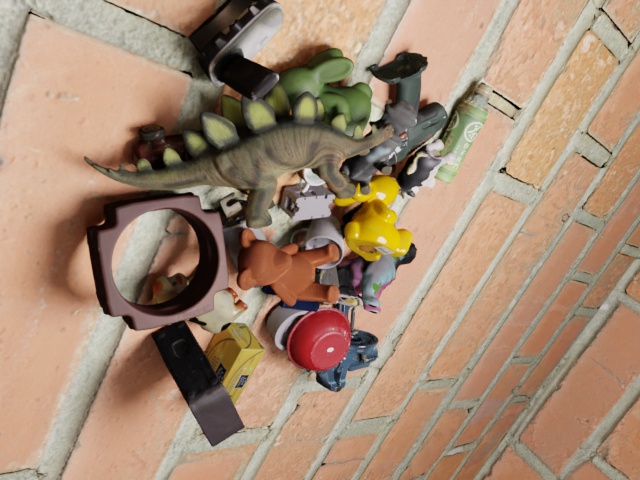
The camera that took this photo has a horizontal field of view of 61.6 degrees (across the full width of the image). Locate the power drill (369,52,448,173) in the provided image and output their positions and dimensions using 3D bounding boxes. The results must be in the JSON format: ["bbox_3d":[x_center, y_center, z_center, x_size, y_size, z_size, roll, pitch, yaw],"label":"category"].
[{"bbox_3d":[0.148,-0.242,1.046,0.232,0.086,0.207,-29,131,-16],"label":"power drill"}]

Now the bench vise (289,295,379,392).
[{"bbox_3d":[0.056,0.239,1.323,0.223,0.129,0.240,0,101,-29],"label":"bench vise"}]

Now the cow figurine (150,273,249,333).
[{"bbox_3d":[-0.238,0.118,1.007,0.127,0.086,0.194,-51,140,-5],"label":"cow figurine"}]

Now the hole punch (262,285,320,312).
[{"bbox_3d":[-0.045,0.088,1.138,0.142,0.092,0.115,15,107,-41],"label":"hole punch"}]

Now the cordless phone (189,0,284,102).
[{"bbox_3d":[-0.089,-0.267,0.751,0.146,0.184,0.088,-44,134,-3],"label":"cordless phone"}]

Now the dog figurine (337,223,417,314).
[{"bbox_3d":[0.113,0.049,1.229,0.108,0.192,0.219,65,43,-64],"label":"dog figurine"}]

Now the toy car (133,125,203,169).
[{"bbox_3d":[-0.195,-0.145,0.858,0.202,0.053,0.089,-15,126,-29],"label":"toy car"}]

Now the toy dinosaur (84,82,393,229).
[{"bbox_3d":[-0.098,-0.127,0.825,0.471,0.105,0.198,-19,114,-14],"label":"toy dinosaur"}]

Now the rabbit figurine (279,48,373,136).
[{"bbox_3d":[0.003,-0.239,0.903,0.170,0.121,0.159,21,114,-31],"label":"rabbit figurine"}]

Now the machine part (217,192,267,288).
[{"bbox_3d":[-0.138,0.010,1.006,0.079,0.079,0.242,-33,138,-15],"label":"machine part"}]

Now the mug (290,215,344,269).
[{"bbox_3d":[-0.002,-0.003,1.093,0.110,0.107,0.080,-2,125,10],"label":"mug"}]

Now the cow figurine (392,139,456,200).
[{"bbox_3d":[0.202,-0.136,1.142,0.098,0.068,0.167,-23,160,-38],"label":"cow figurine"}]

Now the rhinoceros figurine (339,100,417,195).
[{"bbox_3d":[0.105,-0.167,0.969,0.073,0.112,0.190,32,135,-8],"label":"rhinoceros figurine"}]

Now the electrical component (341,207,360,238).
[{"bbox_3d":[0.083,-0.029,1.181,0.119,0.048,0.074,-39,137,-11],"label":"electrical component"}]

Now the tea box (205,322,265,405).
[{"bbox_3d":[-0.199,0.269,1.142,0.068,0.098,0.169,15,109,-45],"label":"tea box"}]

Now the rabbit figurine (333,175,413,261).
[{"bbox_3d":[0.104,-0.060,1.094,0.162,0.122,0.173,27,69,-24],"label":"rabbit figurine"}]

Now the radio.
[{"bbox_3d":[-0.233,0.259,1.009,0.073,0.230,0.130,-29,131,-20],"label":"radio"}]

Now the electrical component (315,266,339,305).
[{"bbox_3d":[0.014,0.090,1.118,0.078,0.045,0.102,-15,101,-48],"label":"electrical component"}]

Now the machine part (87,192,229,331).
[{"bbox_3d":[-0.258,0.030,0.865,0.201,0.087,0.200,-13,104,-34],"label":"machine part"}]

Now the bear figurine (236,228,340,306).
[{"bbox_3d":[-0.058,0.047,0.962,0.195,0.132,0.120,37,50,-60],"label":"bear figurine"}]
